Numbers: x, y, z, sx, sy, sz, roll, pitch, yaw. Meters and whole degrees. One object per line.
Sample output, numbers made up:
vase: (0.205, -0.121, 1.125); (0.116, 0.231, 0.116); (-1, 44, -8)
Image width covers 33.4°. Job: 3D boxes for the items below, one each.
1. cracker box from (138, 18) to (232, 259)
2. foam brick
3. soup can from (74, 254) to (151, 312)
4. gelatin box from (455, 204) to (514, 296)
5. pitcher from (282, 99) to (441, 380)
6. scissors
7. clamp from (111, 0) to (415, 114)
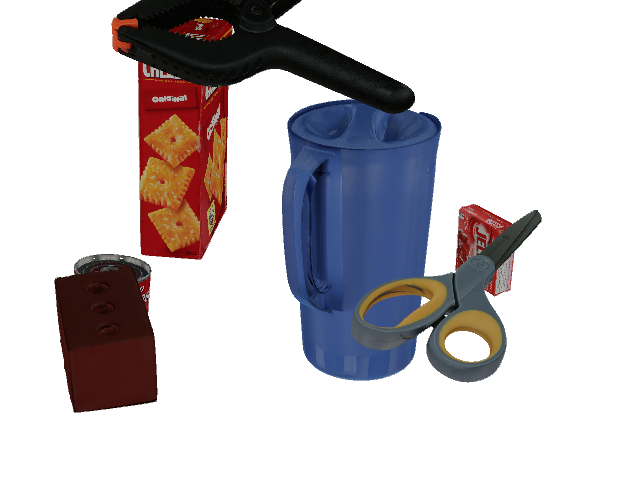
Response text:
cracker box: (-0.135, -0.109, 1.094); (0.072, 0.214, 0.164); (5, 22, 3)
foam brick: (-0.136, 0.062, 0.671); (0.053, 0.051, 0.078); (-7, 34, -18)
soup can: (-0.190, 0.072, 0.966); (0.068, 0.102, 0.068); (6, 19, -2)
gelatin box: (0.195, 0.010, 1.269); (0.030, 0.089, 0.073); (-17, 32, -29)
pitcher: (0.031, 0.005, 0.963); (0.149, 0.243, 0.145); (-4, 25, -10)
scissors: (0.106, 0.031, 0.649); (0.201, 0.016, 0.096); (-21, 44, -37)
clamp: (-0.039, -0.146, 0.757); (0.209, 0.164, 0.036); (-13, -27, -15)
